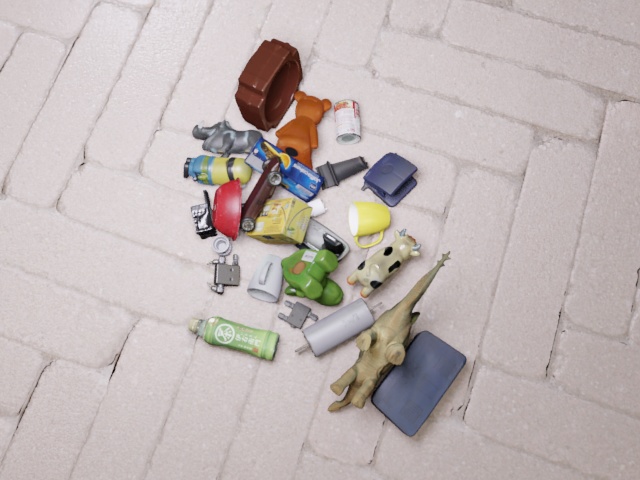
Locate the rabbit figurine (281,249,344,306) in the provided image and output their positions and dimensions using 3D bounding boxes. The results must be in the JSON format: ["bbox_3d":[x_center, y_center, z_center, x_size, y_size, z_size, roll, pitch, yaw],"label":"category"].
[{"bbox_3d":[-0.018,0.110,1.308,0.159,0.170,0.121,1,56,38],"label":"rabbit figurine"}]

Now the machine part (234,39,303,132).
[{"bbox_3d":[-0.133,-0.404,1.411,0.087,0.201,0.201,28,78,11],"label":"machine part"}]

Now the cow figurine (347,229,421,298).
[{"bbox_3d":[0.167,0.048,1.321,0.195,0.127,0.085,-33,78,-35],"label":"cow figurine"}]

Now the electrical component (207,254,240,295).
[{"bbox_3d":[-0.246,0.087,1.369,0.078,0.045,0.102,1,76,-28],"label":"electrical component"}]

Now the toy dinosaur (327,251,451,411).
[{"bbox_3d":[0.152,0.224,1.223,0.105,0.198,0.471,38,112,10],"label":"toy dinosaur"}]

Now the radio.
[{"bbox_3d":[0.230,0.335,1.277,0.131,0.073,0.229,37,78,11],"label":"radio"}]

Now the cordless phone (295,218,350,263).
[{"bbox_3d":[-0.003,-0.005,1.313,0.147,0.184,0.088,36,83,9],"label":"cordless phone"}]

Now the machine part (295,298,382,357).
[{"bbox_3d":[0.046,0.212,1.309,0.243,0.079,0.079,-27,77,-5],"label":"machine part"}]

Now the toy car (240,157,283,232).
[{"bbox_3d":[-0.146,-0.110,1.326,0.053,0.089,0.202,25,110,-25],"label":"toy car"}]

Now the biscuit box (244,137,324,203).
[{"bbox_3d":[-0.090,-0.179,1.389,0.202,0.059,0.063,32,61,-12],"label":"biscuit box"}]

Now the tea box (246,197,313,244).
[{"bbox_3d":[-0.103,-0.045,1.334,0.068,0.170,0.098,26,75,-35],"label":"tea box"}]

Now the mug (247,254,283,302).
[{"bbox_3d":[-0.131,0.086,1.337,0.081,0.109,0.107,10,62,13],"label":"mug"}]

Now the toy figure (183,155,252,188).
[{"bbox_3d":[-0.269,-0.182,1.414,0.180,0.089,0.082,10,81,1],"label":"toy figure"}]

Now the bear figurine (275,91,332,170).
[{"bbox_3d":[-0.048,-0.293,1.440,0.120,0.131,0.196,17,58,4],"label":"bear figurine"}]

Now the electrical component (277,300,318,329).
[{"bbox_3d":[-0.055,0.190,1.346,0.094,0.021,0.063,25,78,7],"label":"electrical component"}]

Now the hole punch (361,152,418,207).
[{"bbox_3d":[0.184,-0.165,1.402,0.116,0.092,0.142,43,84,15],"label":"hole punch"}]

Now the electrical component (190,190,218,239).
[{"bbox_3d":[-0.304,-0.068,1.393,0.048,0.075,0.119,-15,80,-3],"label":"electrical component"}]

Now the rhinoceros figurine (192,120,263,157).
[{"bbox_3d":[-0.250,-0.271,1.445,0.190,0.073,0.112,7,77,3],"label":"rhinoceros figurine"}]

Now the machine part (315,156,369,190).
[{"bbox_3d":[0.061,-0.187,1.435,0.139,0.039,0.084,-18,70,-2],"label":"machine part"}]
